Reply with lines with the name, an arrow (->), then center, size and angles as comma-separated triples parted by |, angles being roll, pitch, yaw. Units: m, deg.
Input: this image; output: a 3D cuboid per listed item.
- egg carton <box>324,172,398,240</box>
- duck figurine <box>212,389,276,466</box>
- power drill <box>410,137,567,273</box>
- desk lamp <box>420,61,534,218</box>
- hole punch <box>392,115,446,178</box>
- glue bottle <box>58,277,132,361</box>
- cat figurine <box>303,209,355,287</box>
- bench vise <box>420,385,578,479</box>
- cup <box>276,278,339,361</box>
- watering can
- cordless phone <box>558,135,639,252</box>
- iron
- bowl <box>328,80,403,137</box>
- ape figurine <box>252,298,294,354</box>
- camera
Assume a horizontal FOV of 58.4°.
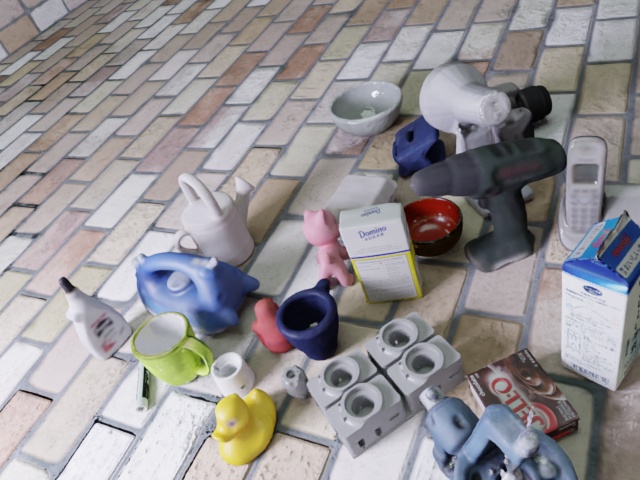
egg carton -> 0.074, -0.062, 1.045 | 0.107, 0.069, 0.150 | 8, 48, 29
duck figurine -> -0.109, 0.241, 0.778 | 0.077, 0.086, 0.105 | 9, 49, 30
power drill -> 0.255, -0.054, 0.856 | 0.229, 0.209, 0.075 | -23, 41, -3
desk lamp -> 0.270, -0.184, 0.988 | 0.118, 0.214, 0.202 | -25, 41, -5
hole punch -> 0.190, -0.190, 1.120 | 0.101, 0.091, 0.108 | -8, 42, 14
glue bottle -> -0.383, 0.123, 0.951 | 0.037, 0.173, 0.078 | 11, 50, 32
cat figurine -> 0.009, 0.003, 0.964 | 0.067, 0.118, 0.127 | -16, 41, 6
bench vise -> 0.165, 0.221, 0.585 | 0.206, 0.220, 0.122 | 22, 56, 38
cup -> -0.005, 0.124, 0.855 | 0.091, 0.095, 0.118 | 5, 47, 27
watering can -> -0.195, -0.049, 1.045 | 0.100, 0.194, 0.173 | 9, 49, 30
cordless phone -> 0.420, -0.066, 0.820 | 0.147, 0.185, 0.094 | 1, 45, 23
iron -> -0.242, 0.069, 0.976 | 0.257, 0.142, 0.119 | 4, 47, 26
bowl -> 0.106, -0.278, 1.263 | 0.167, 0.075, 0.167 | -11, 42, 11
ape figurine -> -0.072, 0.125, 0.884 | 0.077, 0.092, 0.076 | -8, 42, 14
camera -> 0.377, -0.249, 1.100 | 0.137, 0.101, 0.143 | -20, 41, 0
